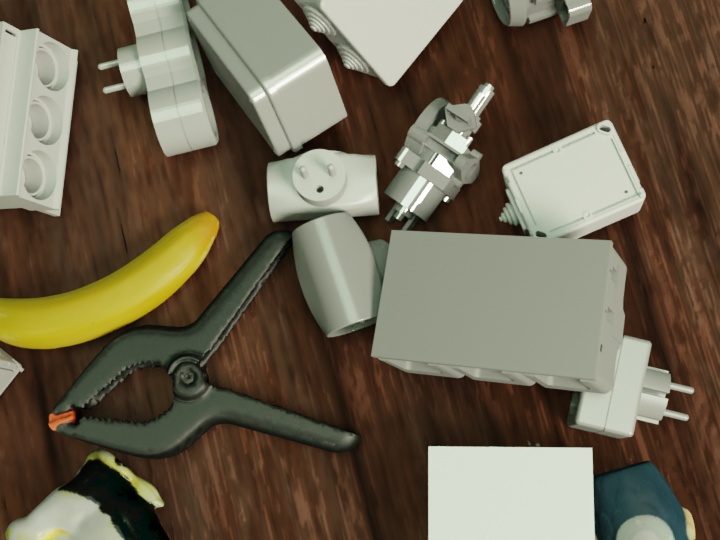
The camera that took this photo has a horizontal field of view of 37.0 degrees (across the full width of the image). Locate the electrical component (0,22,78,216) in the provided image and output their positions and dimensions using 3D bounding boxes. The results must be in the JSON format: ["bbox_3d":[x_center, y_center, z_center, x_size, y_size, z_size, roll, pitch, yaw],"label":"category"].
[{"bbox_3d":[-0.251,-0.107,0.782,0.063,0.079,0.121,-1,79,26],"label":"electrical component"}]

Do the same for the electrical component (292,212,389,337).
[{"bbox_3d":[0.000,0.000,0.755,0.079,0.043,0.077,-13,78,-32],"label":"electrical component"}]

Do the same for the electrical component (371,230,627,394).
[{"bbox_3d":[0.094,0.027,0.714,0.150,0.062,0.089,4,77,26],"label":"electrical component"}]

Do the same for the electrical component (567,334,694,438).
[{"bbox_3d":[0.188,0.082,0.732,0.077,0.047,0.065,13,81,5],"label":"electrical component"}]

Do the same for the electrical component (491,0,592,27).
[{"bbox_3d":[0.127,-0.211,0.784,0.057,0.058,0.078,-19,79,-3],"label":"electrical component"}]

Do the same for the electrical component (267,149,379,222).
[{"bbox_3d":[-0.027,-0.062,0.754,0.077,0.079,0.044,-4,80,3],"label":"electrical component"}]

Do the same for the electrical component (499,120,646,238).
[{"bbox_3d":[0.143,-0.053,0.756,0.096,0.061,0.061,-24,80,7],"label":"electrical component"}]

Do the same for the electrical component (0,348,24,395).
[{"bbox_3d":[-0.297,0.085,0.753,0.061,0.061,0.096,36,84,9],"label":"electrical component"}]

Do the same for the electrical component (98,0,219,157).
[{"bbox_3d":[-0.155,-0.149,0.791,0.074,0.052,0.138,-14,79,0],"label":"electrical component"}]

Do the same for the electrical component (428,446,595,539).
[{"bbox_3d":[0.098,0.211,0.708,0.105,0.060,0.186,0,80,3],"label":"electrical component"}]

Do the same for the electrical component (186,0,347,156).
[{"bbox_3d":[-0.067,-0.145,0.758,0.057,0.078,0.113,-33,59,-6],"label":"electrical component"}]

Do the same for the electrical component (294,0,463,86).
[{"bbox_3d":[0.012,-0.195,0.770,0.099,0.100,0.048,-51,38,-6],"label":"electrical component"}]
